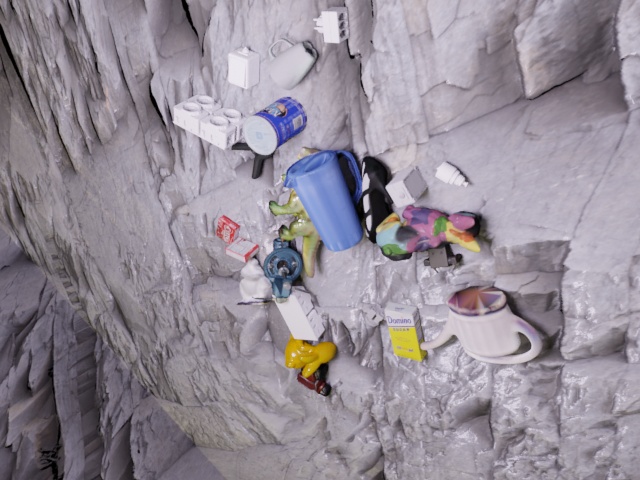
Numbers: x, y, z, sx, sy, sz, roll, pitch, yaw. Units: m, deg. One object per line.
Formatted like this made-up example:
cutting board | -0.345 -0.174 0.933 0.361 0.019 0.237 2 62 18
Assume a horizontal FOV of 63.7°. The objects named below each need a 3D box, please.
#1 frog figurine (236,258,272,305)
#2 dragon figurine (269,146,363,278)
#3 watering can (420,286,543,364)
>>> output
frog figurine | -0.222 0.142 1.772 0.136 0.122 0.160 -10 79 51
dragon figurine | 0.004 -0.071 1.417 0.242 0.125 0.403 -5 119 31
watering can | 0.386 0.226 1.332 0.346 0.106 0.221 -5 117 40
